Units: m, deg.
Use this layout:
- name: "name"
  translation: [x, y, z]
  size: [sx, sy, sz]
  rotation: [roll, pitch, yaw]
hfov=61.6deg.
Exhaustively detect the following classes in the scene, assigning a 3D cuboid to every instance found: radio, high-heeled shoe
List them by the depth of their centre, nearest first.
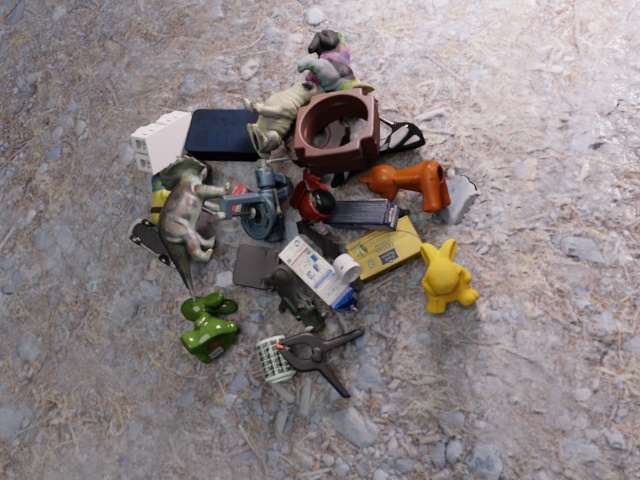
- name: "high-heeled shoe"
  translation: [0.147, -0.202, 1.360]
  size: [0.145, 0.086, 0.248]
  rotation: [37, 96, 8]
- name: "radio"
  translation: [-0.252, -0.292, 1.496]
  size: [0.230, 0.073, 0.131]
  rotation: [4, 78, 16]

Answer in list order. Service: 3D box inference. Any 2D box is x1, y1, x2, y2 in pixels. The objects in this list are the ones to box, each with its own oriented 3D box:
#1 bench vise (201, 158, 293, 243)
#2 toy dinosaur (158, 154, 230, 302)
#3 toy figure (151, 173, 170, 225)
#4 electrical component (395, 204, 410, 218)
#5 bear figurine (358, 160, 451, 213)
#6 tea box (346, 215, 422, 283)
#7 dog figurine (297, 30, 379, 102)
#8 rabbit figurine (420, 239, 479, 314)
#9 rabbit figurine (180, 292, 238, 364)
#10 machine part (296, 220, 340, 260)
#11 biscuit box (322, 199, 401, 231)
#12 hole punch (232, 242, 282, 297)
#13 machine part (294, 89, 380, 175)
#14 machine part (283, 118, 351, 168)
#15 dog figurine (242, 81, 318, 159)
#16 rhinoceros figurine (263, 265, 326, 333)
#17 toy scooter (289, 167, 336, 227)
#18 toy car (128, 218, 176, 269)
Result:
- name: "bench vise"
  translation: [-0.166, -0.094, 1.347]
  size: [0.129, 0.240, 0.223]
  rotation: [12, 106, 40]
- name: "toy dinosaur"
  translation: [-0.354, -0.057, 1.407]
  size: [0.192, 0.131, 0.405]
  rotation: [15, 69, -6]
- name: "toy figure"
  translation: [-0.434, -0.124, 1.508]
  size: [0.089, 0.082, 0.180]
  rotation: [-15, 81, 32]
- name: "electrical component"
  translation: [0.178, -0.070, 1.321]
  size: [0.063, 0.094, 0.021]
  rotation: [22, 78, -18]
- name: "bear figurine"
  translation: [0.201, -0.125, 1.302]
  size: [0.196, 0.120, 0.131]
  rotation: [-9, 97, 28]
- name: "tea box"
  translation: [0.161, 0.024, 1.303]
  size: [0.170, 0.068, 0.098]
  rotation: [-28, 71, 8]
- name: "dog figurine"
  translation: [0.066, -0.439, 1.420]
  size: [0.219, 0.108, 0.191]
  rotation: [28, 84, 16]
- name: "rabbit figurine"
  translation: [0.283, 0.080, 1.199]
  size: [0.122, 0.173, 0.162]
  rotation: [-8, 80, 19]
- name: "rabbit figurine"
  translation: [-0.296, 0.200, 1.378]
  size: [0.159, 0.121, 0.170]
  rotation: [-41, 55, 0]
- name: "machine part"
  translation: [-0.003, -0.004, 1.354]
  size: [0.039, 0.084, 0.139]
  rotation: [-41, 59, -21]
- name: "biscuit box"
  translation: [0.096, -0.060, 1.299]
  size: [0.203, 0.059, 0.062]
  rotation: [4, 78, 47]
- name: "hole punch"
  translation: [-0.161, 0.072, 1.388]
  size: [0.116, 0.092, 0.142]
  rotation: [12, 79, -5]
- name: "machine part"
  translation: [0.044, -0.262, 1.314]
  size: [0.202, 0.087, 0.201]
  rotation: [-7, 58, 18]
- name: "machine part"
  translation: [-0.008, -0.268, 1.426]
  size: [0.179, 0.056, 0.179]
  rotation: [-3, 76, 14]
- name: "dog figurine"
  translation: [-0.087, -0.311, 1.389]
  size: [0.191, 0.172, 0.121]
  rotation: [-16, 36, -17]
- name: "rhinoceros figurine"
  translation: [-0.056, 0.141, 1.313]
  size: [0.073, 0.112, 0.190]
  rotation: [-40, 103, -34]
- name: "toy scooter"
  translation: [-0.028, -0.099, 1.354]
  size: [0.135, 0.075, 0.184]
  rotation: [-49, 39, 34]
- name: "toy car"
  translation: [-0.451, 0.008, 1.496]
  size: [0.202, 0.056, 0.073]
  rotation: [31, 82, 19]
